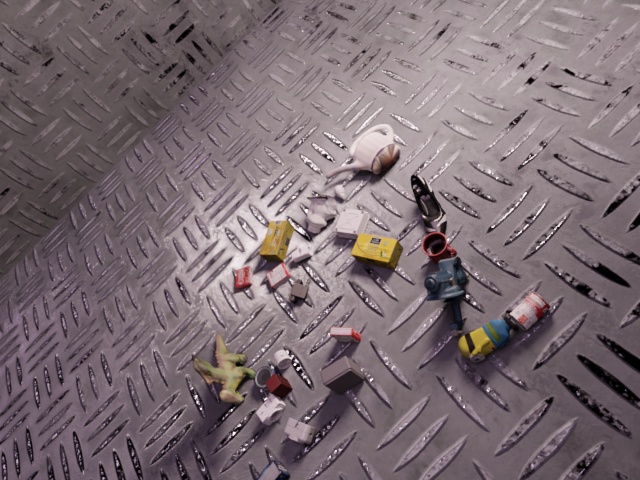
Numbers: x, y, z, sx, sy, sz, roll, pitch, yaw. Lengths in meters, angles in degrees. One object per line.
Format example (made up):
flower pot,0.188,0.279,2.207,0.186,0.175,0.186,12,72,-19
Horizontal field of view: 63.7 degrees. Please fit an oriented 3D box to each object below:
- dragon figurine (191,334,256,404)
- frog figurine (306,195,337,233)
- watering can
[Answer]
dragon figurine,-0.376,0.467,1.913,0.122,0.239,0.417,-50,48,3
frog figurine,0.007,-0.109,2.163,0.137,0.123,0.159,1,97,25
watering can,0.195,-0.346,2.176,0.348,0.102,0.228,-46,46,-2
